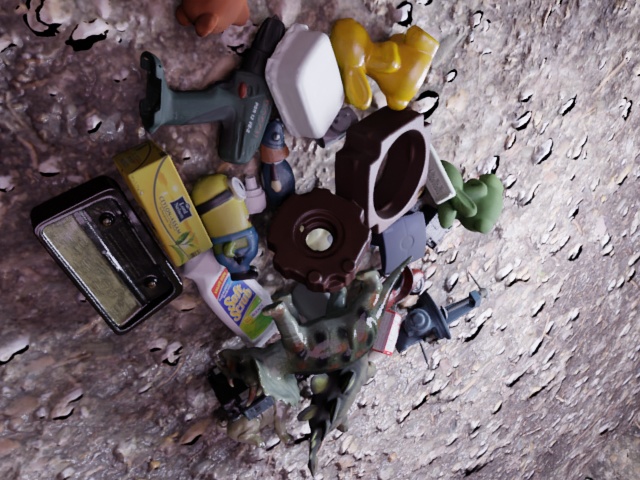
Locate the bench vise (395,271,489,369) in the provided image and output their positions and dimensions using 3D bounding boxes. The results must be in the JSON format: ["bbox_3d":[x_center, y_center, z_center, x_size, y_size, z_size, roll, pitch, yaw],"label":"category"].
[{"bbox_3d":[0.274,0.178,1.228,0.241,0.129,0.223,-27,148,0],"label":"bench vise"}]

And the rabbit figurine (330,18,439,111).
[{"bbox_3d":[0.088,-0.304,0.918,0.173,0.122,0.162,22,106,-23],"label":"rabbit figurine"}]

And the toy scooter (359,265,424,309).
[{"bbox_3d":[0.152,0.087,1.167,0.184,0.075,0.135,-27,126,-24],"label":"toy scooter"}]

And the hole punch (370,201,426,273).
[{"bbox_3d":[0.157,-0.005,1.090,0.142,0.092,0.115,-19,146,-21],"label":"hole punch"}]

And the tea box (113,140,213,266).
[{"bbox_3d":[-0.239,-0.056,0.821,0.068,0.098,0.169,-30,125,-18],"label":"tea box"}]

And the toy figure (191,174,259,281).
[{"bbox_3d":[-0.151,-0.020,0.880,0.089,0.082,0.180,-18,102,-34],"label":"toy figure"}]

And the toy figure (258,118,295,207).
[{"bbox_3d":[-0.075,-0.131,0.912,0.058,0.064,0.154,-19,124,-16],"label":"toy figure"}]

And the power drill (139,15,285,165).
[{"bbox_3d":[-0.160,-0.230,0.804,0.207,0.086,0.231,-7,119,-39],"label":"power drill"}]

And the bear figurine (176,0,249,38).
[{"bbox_3d":[-0.103,-0.357,0.744,0.132,0.120,0.195,20,103,-42],"label":"bear figurine"}]

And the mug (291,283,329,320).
[{"bbox_3d":[-0.008,0.139,1.067,0.109,0.107,0.080,-46,128,-9],"label":"mug"}]

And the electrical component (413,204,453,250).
[{"bbox_3d":[0.231,-0.039,1.174,0.075,0.048,0.119,-49,131,-4],"label":"electrical component"}]

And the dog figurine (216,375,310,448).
[{"bbox_3d":[-0.114,0.307,1.103,0.172,0.121,0.190,7,95,-39],"label":"dog figurine"}]

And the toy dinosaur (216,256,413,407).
[{"bbox_3d":[0.017,0.168,0.958,0.405,0.131,0.192,-16,99,-14],"label":"toy dinosaur"}]

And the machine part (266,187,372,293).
[{"bbox_3d":[-0.002,-0.003,0.899,0.179,0.179,0.056,-38,162,-11],"label":"machine part"}]

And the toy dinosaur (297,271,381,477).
[{"bbox_3d":[0.049,0.280,1.115,0.198,0.105,0.471,2,107,-74],"label":"toy dinosaur"}]

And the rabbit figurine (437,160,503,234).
[{"bbox_3d":[0.290,-0.090,1.141,0.170,0.121,0.159,36,47,-17],"label":"rabbit figurine"}]

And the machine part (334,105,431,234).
[{"bbox_3d":[0.115,-0.131,0.988,0.201,0.087,0.201,-37,141,-35],"label":"machine part"}]

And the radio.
[{"bbox_3d":[-0.317,0.023,0.824,0.131,0.073,0.229,-33,128,-14],"label":"radio"}]

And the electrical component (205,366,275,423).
[{"bbox_3d":[-0.145,0.279,1.031,0.115,0.134,0.058,-31,127,-15],"label":"electrical component"}]

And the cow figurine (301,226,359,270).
[{"bbox_3d":[-0.009,0.005,1.017,0.127,0.086,0.194,-35,129,-22],"label":"cow figurine"}]
